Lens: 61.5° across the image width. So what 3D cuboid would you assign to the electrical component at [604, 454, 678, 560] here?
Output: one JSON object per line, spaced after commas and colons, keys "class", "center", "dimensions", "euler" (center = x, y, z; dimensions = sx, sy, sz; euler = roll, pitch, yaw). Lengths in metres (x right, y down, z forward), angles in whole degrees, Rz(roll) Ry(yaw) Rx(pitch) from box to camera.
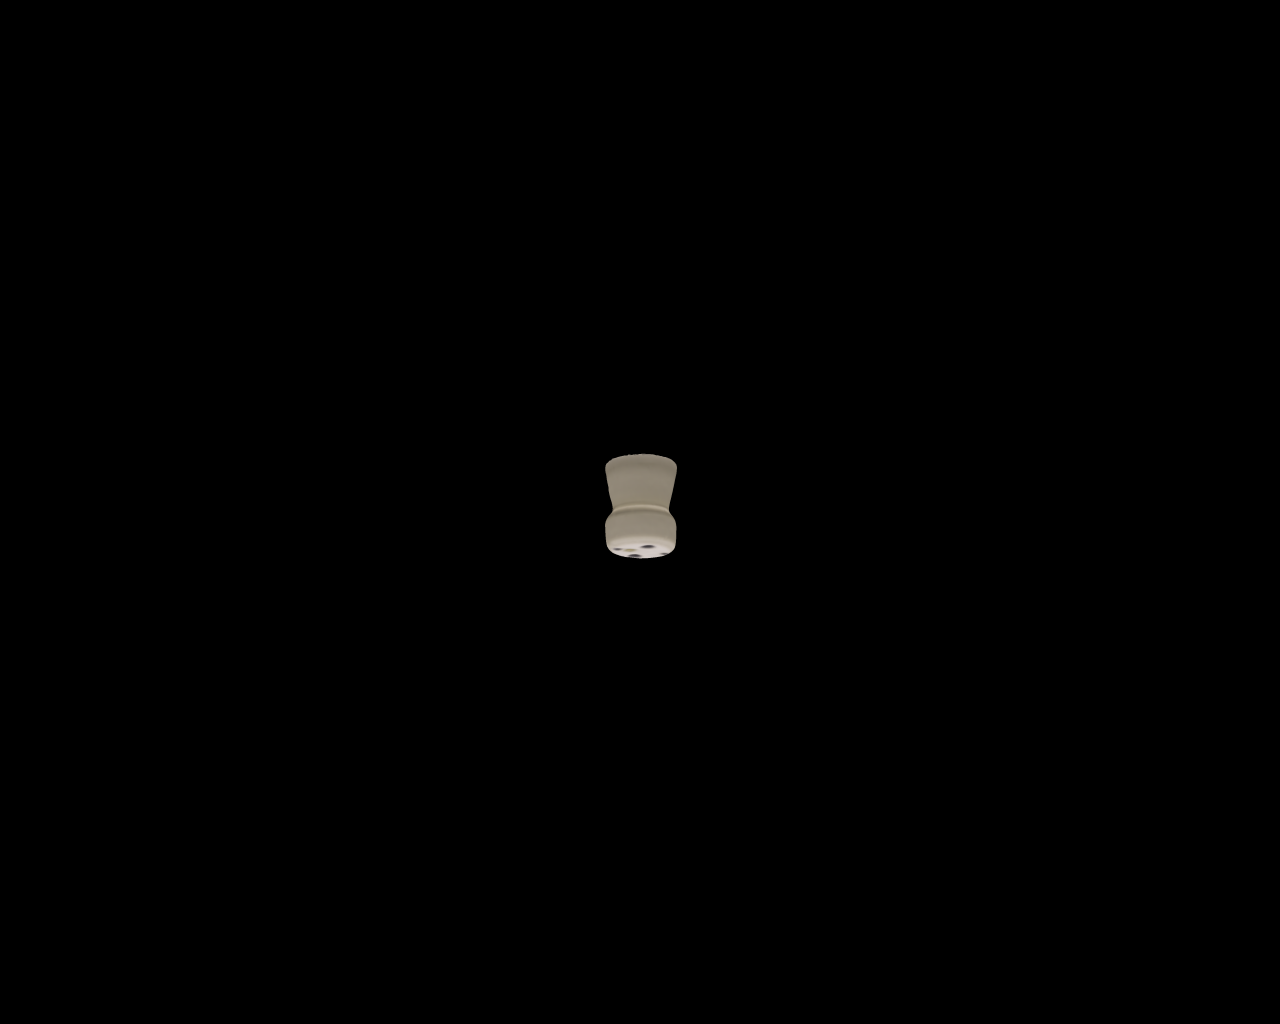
{"class": "electrical component", "center": [0.001, -0.003, 0.650], "dimensions": [0.045, 0.055, 0.045], "euler": [0, -16, 0]}
